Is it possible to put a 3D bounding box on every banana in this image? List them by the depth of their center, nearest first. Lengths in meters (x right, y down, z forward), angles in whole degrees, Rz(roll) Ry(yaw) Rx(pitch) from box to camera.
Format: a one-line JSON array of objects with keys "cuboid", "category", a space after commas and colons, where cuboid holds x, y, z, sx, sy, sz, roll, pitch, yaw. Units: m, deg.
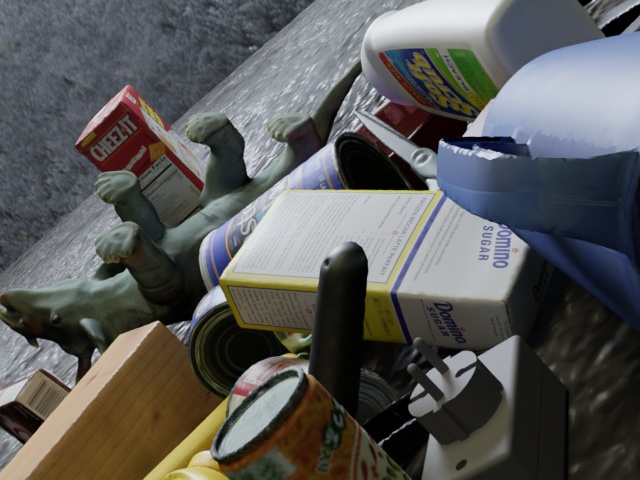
[{"cuboid": [-0.071, 0.134, 0.690, 0.198, 0.037, 0.069, -46, -18, 11], "category": "banana"}]

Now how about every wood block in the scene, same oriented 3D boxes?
[{"cuboid": [-0.165, 0.168, 0.775, 0.205, 0.090, 0.091, -52, 16, -29], "category": "wood block"}]

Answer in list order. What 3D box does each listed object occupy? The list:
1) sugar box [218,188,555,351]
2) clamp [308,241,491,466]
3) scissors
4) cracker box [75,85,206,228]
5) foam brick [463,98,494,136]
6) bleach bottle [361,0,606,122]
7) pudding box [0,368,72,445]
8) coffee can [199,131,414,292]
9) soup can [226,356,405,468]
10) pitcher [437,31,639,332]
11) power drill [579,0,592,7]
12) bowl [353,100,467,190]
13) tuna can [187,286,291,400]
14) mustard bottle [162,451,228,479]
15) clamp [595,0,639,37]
[{"cuboid": [0.041, 0.014, 0.606, 0.176, 0.048, 0.093, 5, 43, 30], "category": "sugar box"}, {"cuboid": [0.021, 0.098, 0.508, 0.171, 0.120, 0.039, -65, 23, 0], "category": "clamp"}, {"cuboid": [0.091, -0.058, 0.723, 0.096, 0.016, 0.202, -30, 41, 8], "category": "scissors"}, {"cuboid": [-0.147, -0.052, 1.090, 0.072, 0.213, 0.164, -43, 15, 3], "category": "cracker box"}, {"cuboid": [0.126, -0.043, 0.617, 0.051, 0.078, 0.053, -51, 18, -27], "category": "foam brick"}, {"cuboid": [0.096, -0.121, 0.743, 0.068, 0.102, 0.251, -46, 18, -11], "category": "bleach bottle"}, {"cuboid": [-0.213, 0.158, 0.882, 0.090, 0.113, 0.039, -26, 26, 52], "category": "pudding box"}, {"cuboid": [-0.005, 0.001, 0.788, 0.140, 0.102, 0.102, -36, 17, 27], "category": "coffee can"}, {"cuboid": [-0.003, 0.100, 0.579, 0.068, 0.068, 0.102, -48, 16, -18], "category": "soup can"}, {"cuboid": [0.134, -0.027, 0.430, 0.145, 0.149, 0.243, -43, 11, 2], "category": "pitcher"}, {"cuboid": [0.211, -0.204, 0.846, 0.188, 0.057, 0.184, -40, 0, 5], "category": "power drill"}, {"cuboid": [0.068, -0.071, 0.887, 0.162, 0.055, 0.162, -40, 15, 13], "category": "bowl"}, {"cuboid": [-0.049, 0.071, 0.743, 0.086, 0.086, 0.033, -40, 17, 15], "category": "tuna can"}, {"cuboid": [-0.084, 0.183, 0.579, 0.096, 0.058, 0.191, -38, 15, 42], "category": "mustard bottle"}, {"cuboid": [0.171, -0.102, 0.739, 0.210, 0.036, 0.164, -36, 18, 36], "category": "clamp"}]
